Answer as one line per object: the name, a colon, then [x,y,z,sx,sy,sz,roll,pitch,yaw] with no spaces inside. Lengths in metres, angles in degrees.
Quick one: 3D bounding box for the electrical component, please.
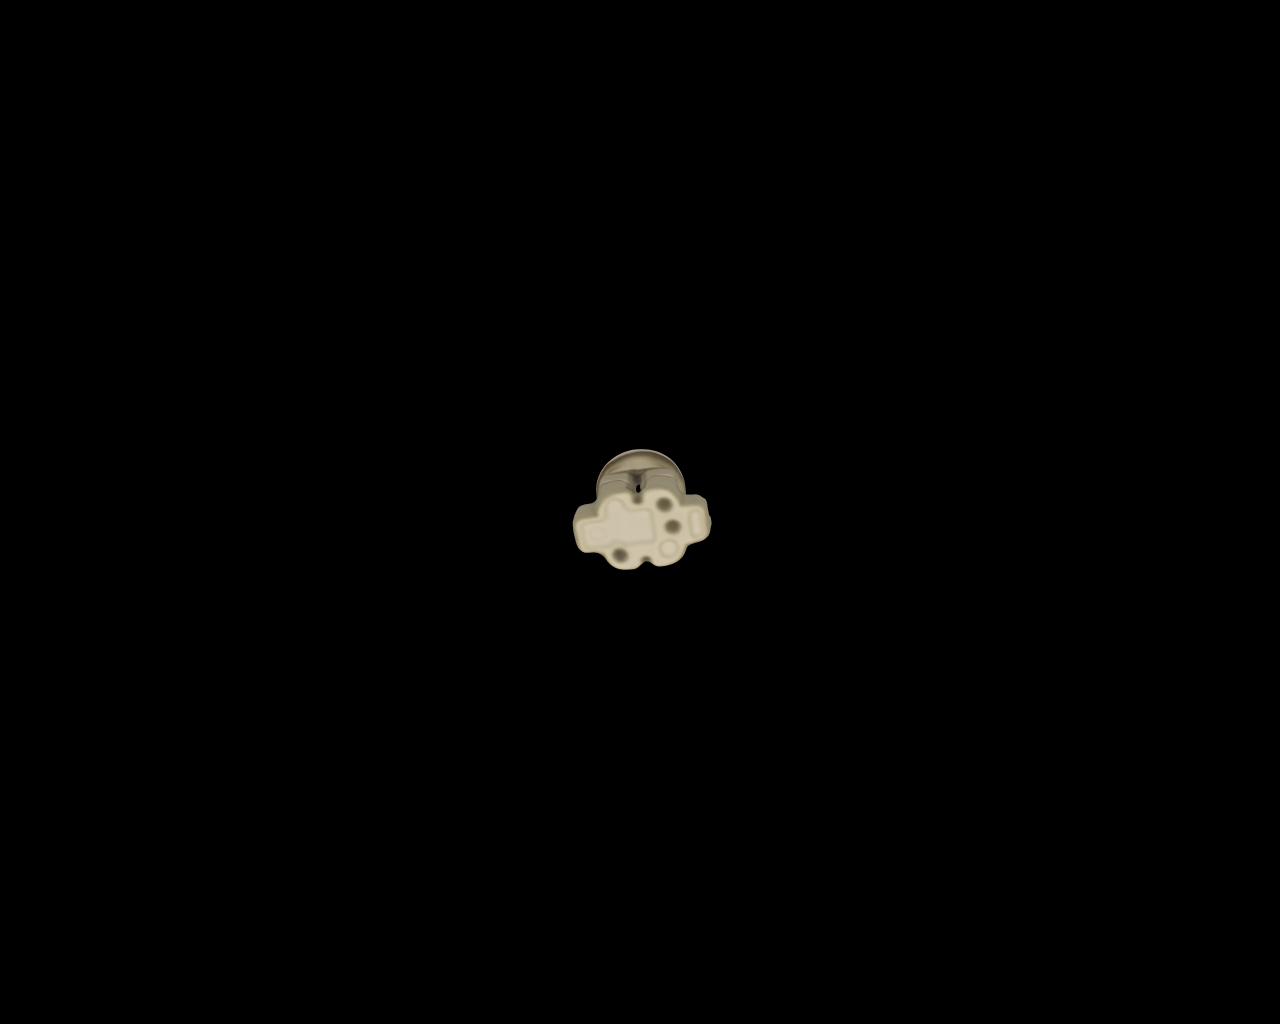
electrical component: [0.001,-0.003,0.650,0.078,0.058,0.057,-6,27,3]
